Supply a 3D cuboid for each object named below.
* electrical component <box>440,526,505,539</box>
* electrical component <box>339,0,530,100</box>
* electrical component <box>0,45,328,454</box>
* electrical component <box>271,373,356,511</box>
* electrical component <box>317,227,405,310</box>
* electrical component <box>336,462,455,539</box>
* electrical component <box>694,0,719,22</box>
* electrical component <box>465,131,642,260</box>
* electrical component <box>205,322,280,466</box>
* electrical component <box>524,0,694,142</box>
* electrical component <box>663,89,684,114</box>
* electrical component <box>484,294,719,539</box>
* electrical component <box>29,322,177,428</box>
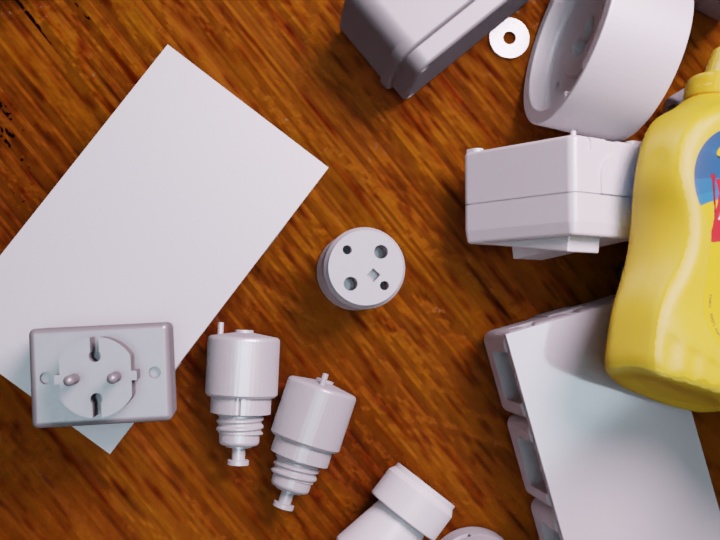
[{"bbox_3d":[0.068,0.176,0.603,0.055,0.047,0.055,0,88,-6],"label":"electrical component"},{"bbox_3d":[0.050,-0.155,0.600,0.113,0.078,0.057,-40,89,-7],"label":"electrical component"},{"bbox_3d":[-0.117,-0.011,0.584,0.105,0.060,0.186,37,84,-4],"label":"electrical component"},{"bbox_3d":[-0.031,0.095,0.599,0.040,0.040,0.078,19,86,-5],"label":"electrical component"},{"bbox_3d":[0.000,0.000,0.599,0.045,0.055,0.045,0,87,-6],"label":"electrical component"},{"bbox_3d":[0.020,0.142,0.601,0.045,0.045,0.055,38,84,-3],"label":"electrical component"},{"bbox_3d":[0.192,-0.186,0.608,0.100,0.099,0.048,26,96,-3],"label":"electrical component"},{"bbox_3d":[0.102,-0.038,0.596,0.062,0.096,0.061,2,87,-39],"label":"electrical component"},{"bbox_3d":[-0.066,0.069,0.596,0.040,0.040,0.078,3,87,-6],"label":"electrical component"},{"bbox_3d":[0.142,-0.123,0.597,0.060,0.108,0.108,17,86,-12],"label":"electrical component"},{"bbox_3d":[0.211,-0.088,0.628,0.047,0.055,0.055,-27,91,-3],"label":"electrical component"},{"bbox_3d":[0.136,0.095,0.607,0.089,0.062,0.150,-16,89,-7],"label":"electrical component"},{"bbox_3d":[-0.123,0.050,0.510,0.066,0.077,0.047,-3,88,-7],"label":"electrical component"}]
